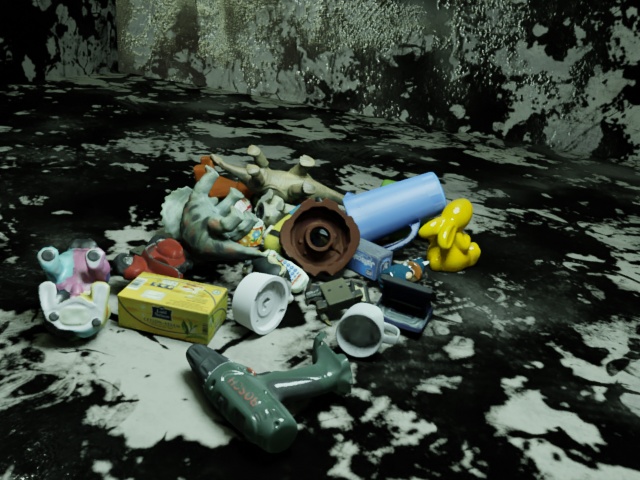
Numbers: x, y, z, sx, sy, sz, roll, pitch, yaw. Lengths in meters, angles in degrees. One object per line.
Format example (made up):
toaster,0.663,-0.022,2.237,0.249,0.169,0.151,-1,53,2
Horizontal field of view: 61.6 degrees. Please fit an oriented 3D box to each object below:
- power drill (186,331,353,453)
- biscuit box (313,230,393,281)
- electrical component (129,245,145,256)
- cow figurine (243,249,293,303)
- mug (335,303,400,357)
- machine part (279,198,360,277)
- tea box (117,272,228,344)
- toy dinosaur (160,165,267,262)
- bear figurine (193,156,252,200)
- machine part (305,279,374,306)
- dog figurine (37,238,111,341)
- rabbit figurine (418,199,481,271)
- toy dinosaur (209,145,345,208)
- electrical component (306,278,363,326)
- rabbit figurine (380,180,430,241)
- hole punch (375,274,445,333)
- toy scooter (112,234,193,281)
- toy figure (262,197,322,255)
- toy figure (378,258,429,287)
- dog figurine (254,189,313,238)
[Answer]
power drill,-0.070,0.203,0.815,0.207,0.085,0.232,-6,28,-35
biscuit box,0.074,0.027,1.272,0.203,0.059,0.063,25,29,37
electrical component,-0.387,0.032,1.181,0.063,0.021,0.094,19,27,26
cow figurine,-0.115,0.062,1.098,0.068,0.098,0.168,-14,31,-27
mug,0.090,0.154,0.969,0.110,0.080,0.107,6,15,10
machine part,-0.002,-0.004,1.189,0.179,0.179,0.056,2,-10,-10
tea box,-0.261,0.119,0.962,0.170,0.068,0.098,12,25,9
toy dinosaur,-0.245,-0.025,1.172,0.131,0.192,0.405,36,13,-35
bear figurine,-0.249,-0.161,1.530,0.196,0.131,0.120,2,29,5
machine part,0.037,0.111,1.103,0.139,0.039,0.084,5,32,-9
dog figurine,-0.430,0.084,0.970,0.108,0.191,0.219,-5,-8,-17
rabbit figurine,0.311,-0.018,1.301,0.162,0.173,0.122,-8,31,-40
toy dinosaur,-0.069,-0.139,1.440,0.471,0.198,0.105,17,67,-10
electrical component,0.032,0.119,1.045,0.102,0.045,0.078,-20,40,-16
rabbit figurine,0.227,-0.071,1.474,0.170,0.121,0.159,23,28,-1
hole punch,0.166,0.128,1.061,0.142,0.092,0.115,14,-6,20
toy scooter,-0.315,0.055,1.084,0.135,0.075,0.184,26,20,9
toy figure,-0.055,-0.026,1.256,0.180,0.082,0.089,-35,32,-14
toy figure,0.188,0.075,1.201,0.064,0.057,0.154,32,29,33
dog figurine,-0.059,-0.052,1.394,0.190,0.121,0.173,8,23,-35
